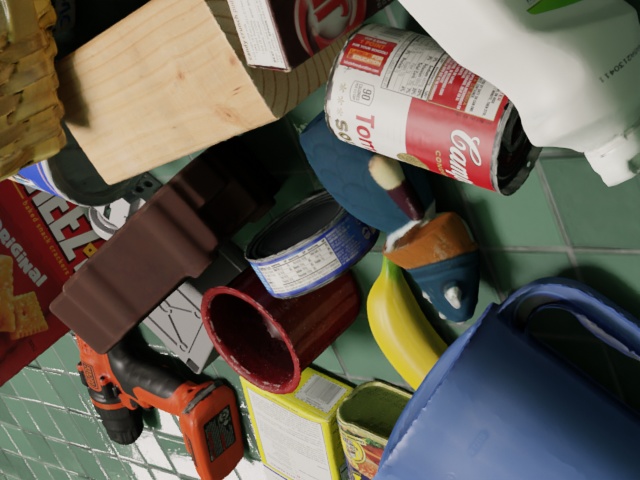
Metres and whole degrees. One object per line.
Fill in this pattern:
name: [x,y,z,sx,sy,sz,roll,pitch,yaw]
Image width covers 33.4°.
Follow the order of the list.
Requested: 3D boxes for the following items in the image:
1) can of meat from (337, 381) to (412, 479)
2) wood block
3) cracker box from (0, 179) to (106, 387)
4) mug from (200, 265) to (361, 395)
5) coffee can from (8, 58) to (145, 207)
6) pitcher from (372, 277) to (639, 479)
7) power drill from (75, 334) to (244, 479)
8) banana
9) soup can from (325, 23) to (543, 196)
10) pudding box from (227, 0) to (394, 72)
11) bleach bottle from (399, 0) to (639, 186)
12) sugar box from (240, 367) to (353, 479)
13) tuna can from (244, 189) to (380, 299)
can of meat: [0.064,0.162,0.801,0.102,0.057,0.084,18,133,37]
wood block: [-0.080,-0.111,0.667,0.207,0.090,0.090,-13,113,53]
cracker box: [-0.280,0.024,0.909,0.072,0.213,0.164,-2,122,46]
mug: [-0.024,0.059,0.775,0.093,0.081,0.117,26,139,30]
coffee can: [-0.210,-0.089,0.820,0.141,0.102,0.103,17,135,38]
pitcher: [0.163,0.145,0.614,0.243,0.144,0.149,34,149,8]
power drill: [-0.161,0.166,1.050,0.188,0.057,0.184,24,138,32]
banana: [0.095,0.092,0.714,0.198,0.037,0.070,45,143,6]
soup can: [0.062,-0.070,0.560,0.102,0.068,0.068,21,137,27]
pudding box: [-0.012,-0.156,0.548,0.039,0.089,0.113,11,131,43]
bleach bottle: [0.067,-0.129,0.475,0.251,0.102,0.068,55,156,-7]
sugar box: [-0.007,0.181,0.907,0.093,0.048,0.176,22,141,33]
tuna can: [-0.005,0.001,0.695,0.086,0.086,0.033,-10,118,51]
